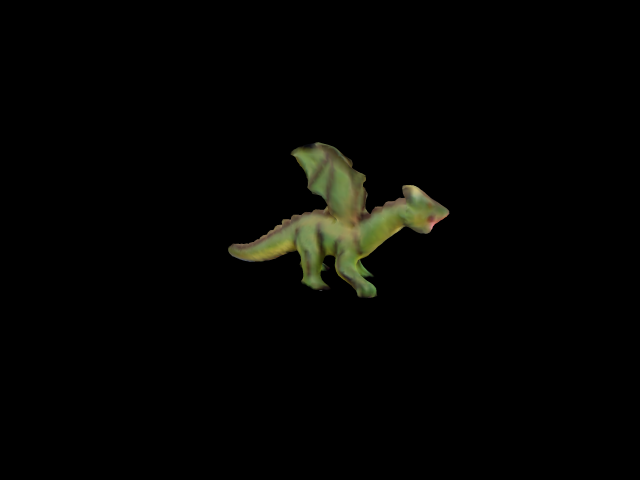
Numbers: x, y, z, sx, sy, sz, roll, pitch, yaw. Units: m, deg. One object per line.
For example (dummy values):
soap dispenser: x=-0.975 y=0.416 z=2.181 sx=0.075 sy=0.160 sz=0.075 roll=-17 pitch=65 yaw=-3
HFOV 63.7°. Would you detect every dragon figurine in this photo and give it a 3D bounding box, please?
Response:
dragon figurine: x=0.003 y=-0.043 z=0.850 sx=0.411 sy=0.239 sz=0.124 roll=9 pitch=21 yaw=24
